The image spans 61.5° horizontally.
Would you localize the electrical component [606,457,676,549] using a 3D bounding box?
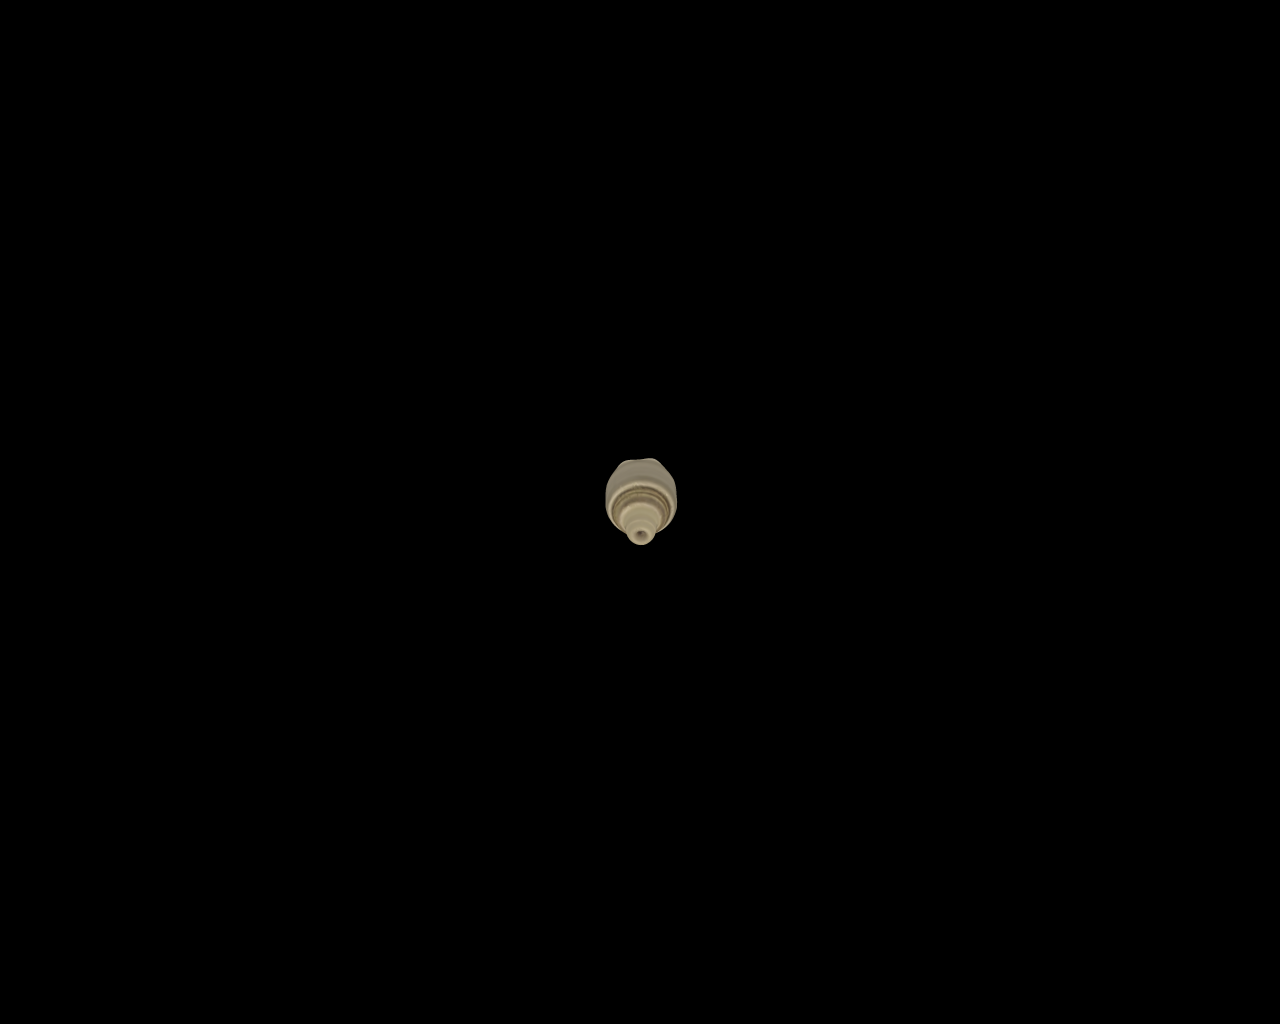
[{"bbox_3d":[0.001,-0.003,0.650,0.043,0.043,0.062,0,34,0],"label":"electrical component"}]
